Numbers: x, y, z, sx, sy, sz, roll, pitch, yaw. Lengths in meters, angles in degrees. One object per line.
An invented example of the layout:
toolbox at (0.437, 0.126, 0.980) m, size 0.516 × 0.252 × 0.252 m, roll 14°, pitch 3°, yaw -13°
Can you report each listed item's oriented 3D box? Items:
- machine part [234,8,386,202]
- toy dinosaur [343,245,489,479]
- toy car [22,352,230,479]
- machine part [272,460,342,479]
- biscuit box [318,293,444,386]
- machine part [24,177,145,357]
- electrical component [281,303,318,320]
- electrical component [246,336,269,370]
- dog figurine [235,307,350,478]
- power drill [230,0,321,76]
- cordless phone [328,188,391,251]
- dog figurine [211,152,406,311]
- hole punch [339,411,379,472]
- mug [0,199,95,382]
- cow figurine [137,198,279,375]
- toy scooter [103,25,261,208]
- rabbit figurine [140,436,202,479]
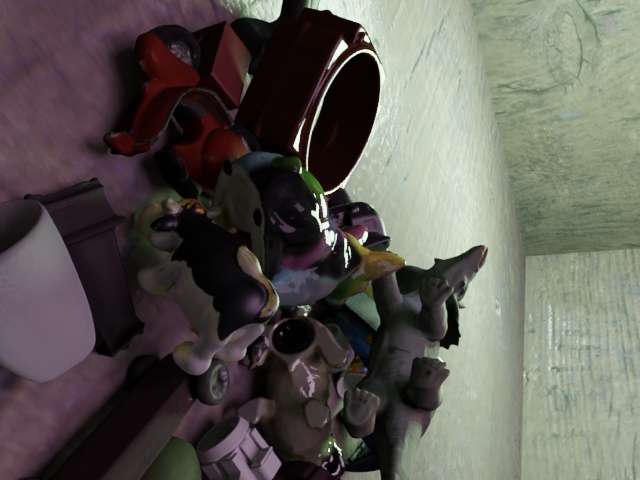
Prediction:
machine part at (-0.003, -0.150, 0.649) m, size 0.201 × 0.087 × 0.201 m, roll -65°, pitch 157°, yaw -1°
toy dinosaur at (0.104, 0.158, 0.653) m, size 0.192 × 0.131 × 0.405 m, roll 68°, pitch 37°, yaw -48°
toy car at (-0.144, 0.154, 0.411) m, size 0.202 × 0.089 × 0.053 m, roll -52°, pitch 130°, yaw -55°
machine part at (-0.014, 0.317, 0.539) m, size 0.056 × 0.180 × 0.179 m, roll -16°, pitch 99°, yaw -59°
biscuit box at (0.093, 0.152, 0.797) m, size 0.202 × 0.059 × 0.063 m, roll 43°, pitch 35°, yaw -5°
machine part at (-0.178, 0.023, 0.426) m, size 0.084 × 0.039 × 0.138 m, roll -41°, pitch 119°, yaw -64°
electrical component at (-0.028, 0.104, 0.718) m, size 0.063 × 0.021 × 0.094 m, roll 55°, pitch 40°, yaw -44°
electrical component at (-0.090, 0.089, 0.575) m, size 0.102 × 0.045 × 0.078 m, roll 62°, pitch 36°, yaw -36°
dog figurine at (-0.018, 0.199, 0.661) m, size 0.190 × 0.121 × 0.172 m, roll 75°, pitch 29°, yaw -48°
power drill at (-0.012, -0.291, 0.683) m, size 0.086 × 0.207 × 0.232 m, roll 44°, pitch 32°, yaw 17°
cordless phone at (0.000, -0.029, 0.733) m, size 0.184 × 0.146 × 0.088 m, roll 60°, pitch -25°, yaw 27°
dog figurine at (-0.001, -0.002, 0.554) m, size 0.219 × 0.109 × 0.191 m, roll -9°, pitch 126°, yaw -40°
hole punch at (0.097, 0.304, 0.832) m, size 0.142 × 0.116 × 0.092 m, roll -6°, pitch 98°, yaw -62°
mug at (-0.200, 0.046, 0.341) m, size 0.109 × 0.081 × 0.107 m, roll -41°, pitch 131°, yaw -29°
cow figurine at (-0.099, 0.016, 0.447) m, size 0.068 × 0.098 × 0.167 m, roll 0°, pitch 50°, yaw -50°
toy scooter at (-0.130, -0.093, 0.501) m, size 0.183 × 0.075 × 0.135 m, roll 63°, pitch 39°, yaw -36°
rabbit figurine at (-0.129, 0.253, 0.431) m, size 0.159 × 0.121 × 0.170 m, roll -3°, pitch 69°, yaw -56°
